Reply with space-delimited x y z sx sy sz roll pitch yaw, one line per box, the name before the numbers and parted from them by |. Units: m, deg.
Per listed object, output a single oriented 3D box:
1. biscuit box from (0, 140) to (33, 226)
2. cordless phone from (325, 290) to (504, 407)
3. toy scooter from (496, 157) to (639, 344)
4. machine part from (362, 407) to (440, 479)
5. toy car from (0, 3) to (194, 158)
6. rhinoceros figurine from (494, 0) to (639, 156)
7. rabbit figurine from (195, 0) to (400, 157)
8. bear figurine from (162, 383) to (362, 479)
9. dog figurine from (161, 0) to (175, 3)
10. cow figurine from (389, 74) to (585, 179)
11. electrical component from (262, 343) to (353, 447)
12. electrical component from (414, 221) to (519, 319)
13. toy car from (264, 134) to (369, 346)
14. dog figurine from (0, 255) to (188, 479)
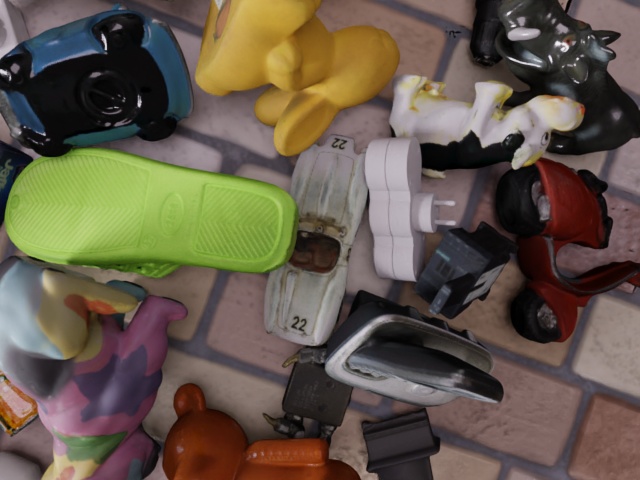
biscuit box | -0.344 -0.004 0.490 0.063 0.059 0.202 26 88 -3
cordless phone | 0.103 0.106 0.447 0.146 0.184 0.088 24 80 -23
toy scooter | 0.250 0.006 0.526 0.135 0.075 0.183 -7 93 -5
machine part | 0.089 0.240 0.530 0.084 0.039 0.138 -11 89 -10
toy car | -0.200 -0.144 0.481 0.162 0.103 0.109 -18 128 -6
rhinoceros figurine | 0.223 -0.151 0.493 0.190 0.112 0.073 41 87 -24
rabbit figurine | -0.011 -0.156 0.469 0.173 0.122 0.162 5 123 -30
bear figurine | -0.065 0.211 0.456 0.196 0.132 0.120 19 100 11
dog figurine | -0.206 -0.272 0.483 0.172 0.191 0.121 -1 99 -48
cow figurine | 0.145 -0.097 0.493 0.168 0.068 0.098 17 106 30
electrical component | -0.008 0.149 0.519 0.078 0.045 0.102 24 88 -2
electrical component | 0.123 0.031 0.485 0.048 0.119 0.074 41 127 30
toy car | -0.001 -0.002 0.509 0.074 0.056 0.201 13 89 10
dog figurine | -0.204 0.137 0.444 0.109 0.191 0.219 9 80 35
